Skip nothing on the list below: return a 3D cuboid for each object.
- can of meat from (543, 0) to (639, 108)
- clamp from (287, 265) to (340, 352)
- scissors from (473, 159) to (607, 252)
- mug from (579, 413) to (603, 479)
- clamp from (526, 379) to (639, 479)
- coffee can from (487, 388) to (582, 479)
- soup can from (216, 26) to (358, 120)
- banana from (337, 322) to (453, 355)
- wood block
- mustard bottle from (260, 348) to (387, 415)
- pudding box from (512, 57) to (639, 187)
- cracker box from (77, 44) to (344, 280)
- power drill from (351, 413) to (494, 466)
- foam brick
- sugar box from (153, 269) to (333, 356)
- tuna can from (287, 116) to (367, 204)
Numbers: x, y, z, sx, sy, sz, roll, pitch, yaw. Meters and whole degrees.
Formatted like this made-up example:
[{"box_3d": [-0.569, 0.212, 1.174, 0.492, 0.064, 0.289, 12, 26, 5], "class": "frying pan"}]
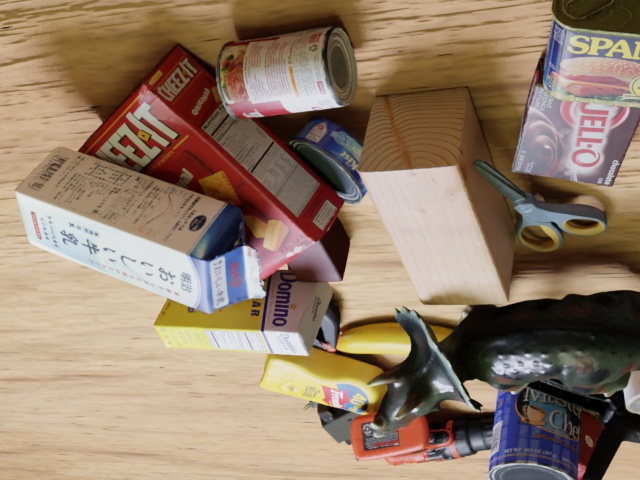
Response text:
[{"box_3d": [0.223, -0.149, 0.810, 0.102, 0.057, 0.084, 8, 148, 9], "class": "can of meat"}, {"box_3d": [-0.039, 0.072, 1.239, 0.120, 0.039, 0.171, -2, 137, 34], "class": "clamp"}, {"box_3d": [0.208, -0.035, 0.978, 0.096, 0.016, 0.201, -9, 155, 17], "class": "scissors"}, {"box_3d": [0.306, 0.274, 1.342, 0.093, 0.117, 0.082, 47, 137, 3], "class": "mug"}, {"box_3d": [0.330, 0.202, 1.196, 0.209, 0.164, 0.036, -1, 137, -22], "class": "clamp"}, {"box_3d": [0.255, 0.221, 1.255, 0.103, 0.140, 0.103, 9, 146, 6], "class": "coffee can"}, {"box_3d": [-0.027, -0.141, 0.900, 0.102, 0.068, 0.068, -4, 142, 24], "class": "soup can"}, {"box_3d": [0.111, 0.125, 1.260, 0.198, 0.037, 0.069, 7, 145, 10], "class": "banana"}, {"box_3d": [0.114, -0.033, 0.985, 0.090, 0.090, 0.206, -3, 143, 23], "class": "wood block"}, {"box_3d": [0.024, 0.180, 1.353, 0.191, 0.058, 0.096, 16, 147, -4], "class": "mustard bottle"}, {"box_3d": [0.217, -0.098, 0.900, 0.090, 0.039, 0.113, 10, 146, 5], "class": "pudding box"}, {"box_3d": [-0.109, -0.054, 1.008, 0.213, 0.072, 0.164, 42, 139, -13], "class": "cracker box"}, {"box_3d": [0.138, 0.253, 1.369, 0.185, 0.057, 0.187, -17, 158, 25], "class": "power drill"}, {"box_3d": [-0.007, 0.001, 1.112, 0.051, 0.053, 0.078, -3, 141, 23], "class": "foam brick"}, {"box_3d": [-0.083, 0.075, 1.161, 0.176, 0.093, 0.048, -2, 134, 25], "class": "sugar box"}, {"box_3d": [0.014, -0.073, 0.982, 0.086, 0.033, 0.086, 36, 164, 12], "class": "tuna can"}]
